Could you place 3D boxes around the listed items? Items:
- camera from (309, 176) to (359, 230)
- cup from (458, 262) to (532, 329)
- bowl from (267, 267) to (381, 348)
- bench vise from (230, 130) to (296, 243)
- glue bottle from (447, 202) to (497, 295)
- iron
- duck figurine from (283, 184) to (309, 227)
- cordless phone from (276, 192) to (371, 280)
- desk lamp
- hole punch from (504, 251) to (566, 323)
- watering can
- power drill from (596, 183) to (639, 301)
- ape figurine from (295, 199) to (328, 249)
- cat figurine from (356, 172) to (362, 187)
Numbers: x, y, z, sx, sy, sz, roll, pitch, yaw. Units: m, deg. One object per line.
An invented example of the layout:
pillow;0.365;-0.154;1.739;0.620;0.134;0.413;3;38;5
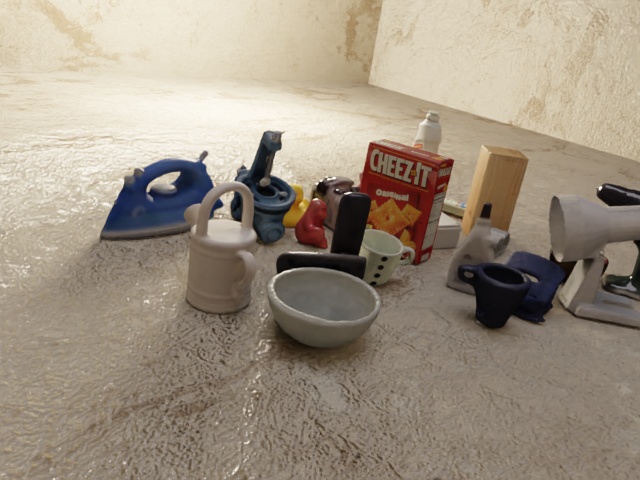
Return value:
camera;0.063;-0.088;1.288;0.137;0.101;0.142;-6;27;-32
cup;0.279;0.093;0.950;0.117;0.095;0.092;16;23;16
bowl;0.002;0.107;0.832;0.167;0.075;0.167;8;23;-3
bench vise;-0.130;-0.126;1.148;0.122;0.220;0.206;-14;32;-44
glue bottle;0.285;0.014;1.038;0.078;0.173;0.037;17;24;18
iron;-0.306;-0.093;1.101;0.118;0.141;0.259;23;26;30
duck figurine;-0.057;-0.081;1.244;0.077;0.086;0.105;23;26;30
cordless phone;0.009;0.003;0.939;0.148;0.185;0.094;3;23;-16
desk lamp;0.502;0.028;1.038;0.203;0.213;0.118;11;23;3
hole punch;0.369;0.080;1.021;0.108;0.091;0.101;25;27;33
watering can;-0.152;0.001;0.868;0.172;0.194;0.101;19;24;22
power drill;0.643;0.010;1.144;0.229;0.208;0.076;17;24;17
ape figurine;-0.010;-0.038;1.151;0.076;0.092;0.078;16;23;15
cat figurine;0.146;-0.149;1.443;0.128;0.118;0.067;-5;26;-30
